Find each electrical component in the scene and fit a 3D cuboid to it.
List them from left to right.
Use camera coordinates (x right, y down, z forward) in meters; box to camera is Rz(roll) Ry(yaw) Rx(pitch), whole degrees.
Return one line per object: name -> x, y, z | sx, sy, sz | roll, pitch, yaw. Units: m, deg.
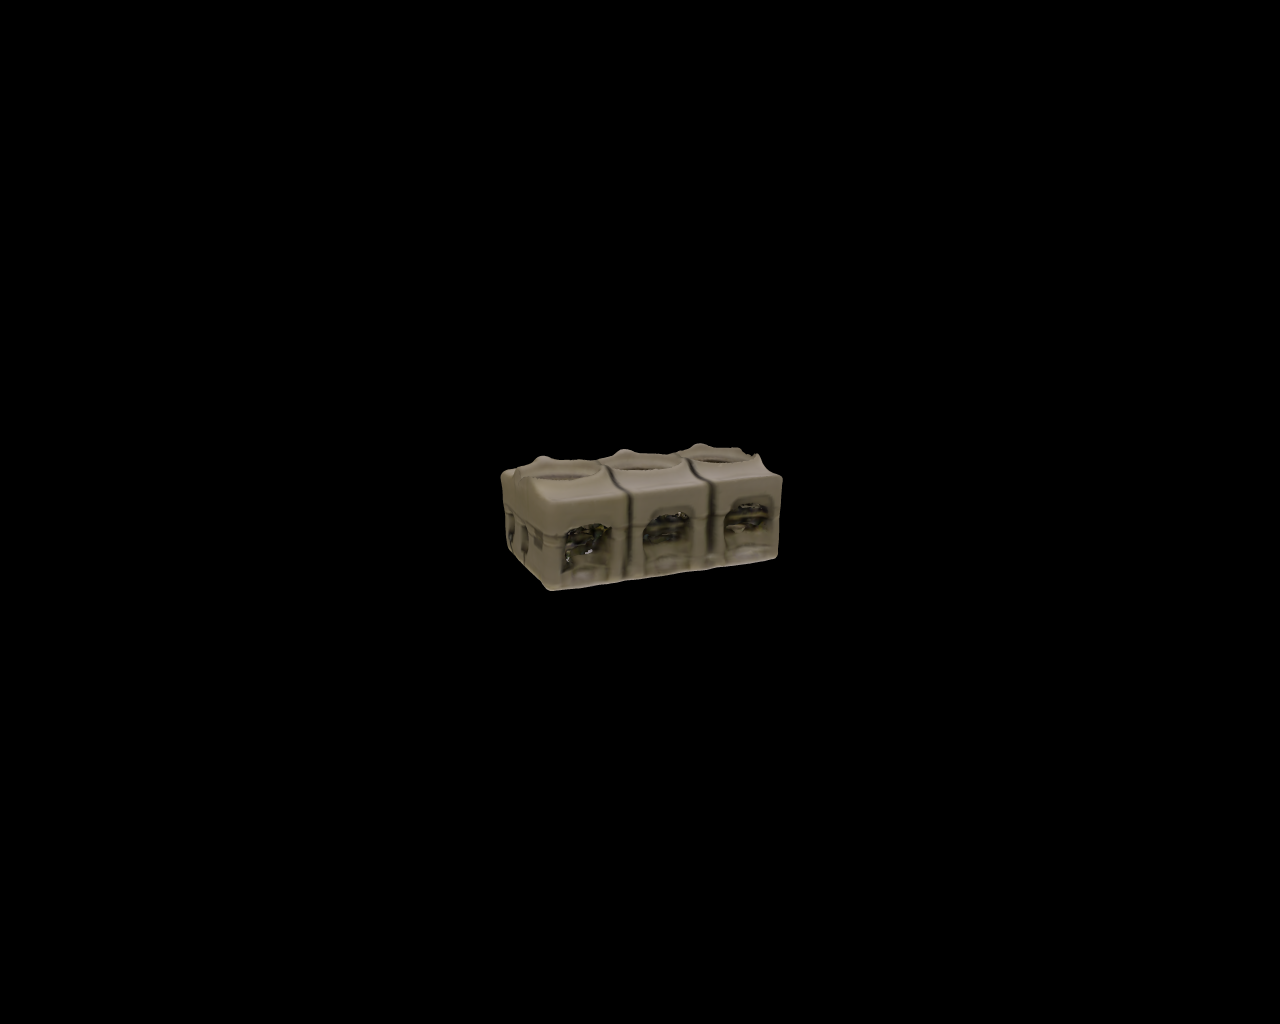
electrical component -> 0.001, -0.003, 0.650 | 0.150, 0.061, 0.089 | -6, 16, -22
